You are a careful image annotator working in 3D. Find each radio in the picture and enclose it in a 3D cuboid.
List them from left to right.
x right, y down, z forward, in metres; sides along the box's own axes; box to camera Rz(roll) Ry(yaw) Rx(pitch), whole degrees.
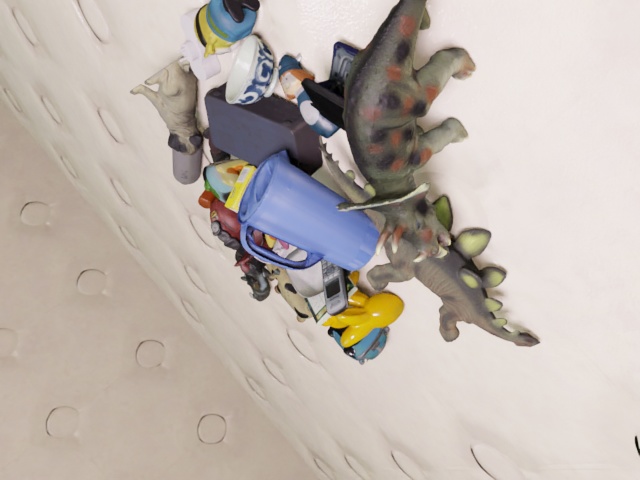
[{"bbox_3d":[-0.108,-0.205,1.010,0.230,0.073,0.131,26,144,24],"label":"radio"}]

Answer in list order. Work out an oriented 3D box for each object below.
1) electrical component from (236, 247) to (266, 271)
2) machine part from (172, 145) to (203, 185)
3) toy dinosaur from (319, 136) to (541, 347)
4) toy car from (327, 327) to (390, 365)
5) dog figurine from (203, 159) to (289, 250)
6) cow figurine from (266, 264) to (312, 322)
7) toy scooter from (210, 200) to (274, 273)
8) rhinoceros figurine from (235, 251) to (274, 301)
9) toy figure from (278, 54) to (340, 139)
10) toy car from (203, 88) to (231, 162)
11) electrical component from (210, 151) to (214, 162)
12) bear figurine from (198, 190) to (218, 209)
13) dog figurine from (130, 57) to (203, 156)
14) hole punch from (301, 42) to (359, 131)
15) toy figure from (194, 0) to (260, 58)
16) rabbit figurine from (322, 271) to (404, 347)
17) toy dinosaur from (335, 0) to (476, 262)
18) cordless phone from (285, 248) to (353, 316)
[{"bbox_3d":[-0.188,0.005,1.453,0.134,0.058,0.114,43,151,15],"label":"electrical component"},{"bbox_3d":[-0.346,-0.217,1.397,0.079,0.079,0.243,47,152,9],"label":"machine part"},{"bbox_3d":[0.163,0.016,0.866,0.472,0.105,0.198,37,144,8],"label":"toy dinosaur"},{"bbox_3d":[0.096,0.225,1.235,0.102,0.109,0.162,45,168,-29],"label":"toy car"},{"bbox_3d":[-0.135,-0.075,1.143,0.109,0.191,0.219,1,111,55],"label":"dog figurine"},{"bbox_3d":[-0.071,0.116,1.377,0.195,0.085,0.127,54,160,1],"label":"cow figurine"},{"bbox_3d":[-0.181,-0.002,1.198,0.075,0.135,0.183,-29,120,34],"label":"toy scooter"},{"bbox_3d":[-0.194,0.102,1.566,0.112,0.073,0.190,18,138,46],"label":"rhinoceros figurine"},{"bbox_3d":[-0.020,-0.238,0.881,0.154,0.064,0.058,51,-163,0],"label":"toy figure"},{"bbox_3d":[-0.220,-0.247,1.188,0.089,0.053,0.202,61,158,17],"label":"toy car"},{"bbox_3d":[-0.245,-0.200,1.321,0.063,0.021,0.093,33,149,34],"label":"electrical component"},{"bbox_3d":[-0.243,-0.089,1.343,0.120,0.132,0.196,23,149,-12],"label":"bear figurine"},{"bbox_3d":[-0.299,-0.293,1.197,0.172,0.121,0.190,-10,122,48],"label":"dog figurine"},{"bbox_3d":[0.048,-0.213,0.788,0.142,0.092,0.115,33,174,21],"label":"hole punch"},{"bbox_3d":[-0.158,-0.372,0.903,0.180,0.082,0.089,-3,102,67],"label":"toy figure"},{"bbox_3d":[0.084,0.138,1.115,0.173,0.162,0.121,5,118,33],"label":"rabbit figurine"},{"bbox_3d":[0.088,-0.153,0.663,0.131,0.192,0.404,25,144,39],"label":"toy dinosaur"},{"bbox_3d":[0.003,0.086,1.058,0.147,0.184,0.088,-31,131,26],"label":"cordless phone"}]
